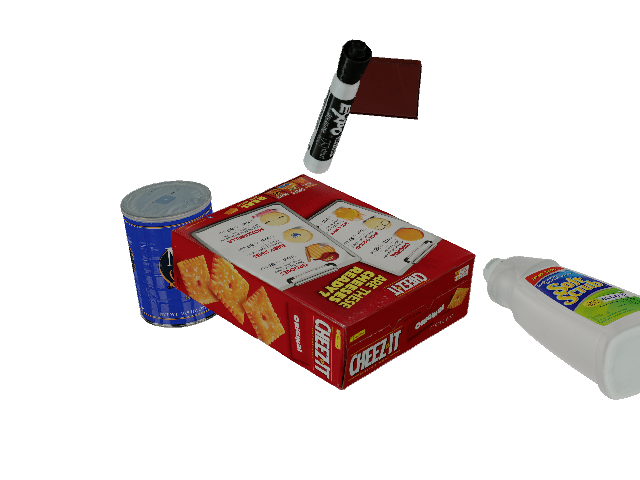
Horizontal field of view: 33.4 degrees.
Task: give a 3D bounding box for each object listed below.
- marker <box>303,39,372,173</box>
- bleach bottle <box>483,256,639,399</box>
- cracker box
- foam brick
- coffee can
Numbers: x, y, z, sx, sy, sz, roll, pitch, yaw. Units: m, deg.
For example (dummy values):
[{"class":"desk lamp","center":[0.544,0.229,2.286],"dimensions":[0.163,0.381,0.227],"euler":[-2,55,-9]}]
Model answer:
[{"class":"marker","center":[0.010,-0.086,0.693],"dimensions":[0.020,0.020,0.121],"euler":[0,-33,-15]},{"class":"bleach bottle","center":[0.232,0.067,1.027],"dimensions":[0.102,0.068,0.251],"euler":[-15,22,-22]},{"class":"cracker box","center":[-0.001,0.029,0.930],"dimensions":[0.163,0.072,0.214],"euler":[-26,39,-38]},{"class":"foam brick","center":[0.055,-0.145,1.004],"dimensions":[0.078,0.051,0.053],"euler":[5,15,3]},{"class":"coffee can","center":[-0.168,0.015,1.232],"dimensions":[0.103,0.140,0.103],"euler":[-4,26,2]}]
